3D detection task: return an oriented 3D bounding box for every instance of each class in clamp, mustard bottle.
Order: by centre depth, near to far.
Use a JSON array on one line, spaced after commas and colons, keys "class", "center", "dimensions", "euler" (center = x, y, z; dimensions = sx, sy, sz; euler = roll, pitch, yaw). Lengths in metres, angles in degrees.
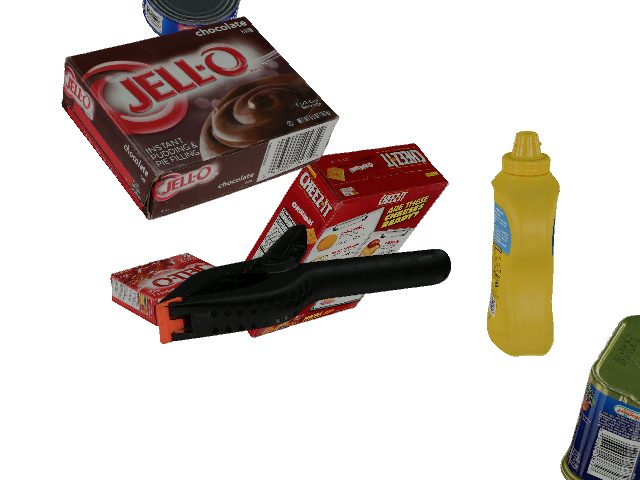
[{"class": "clamp", "center": [-0.021, 0.030, 0.754], "dimensions": [0.165, 0.036, 0.209], "euler": [7, 19, 39]}, {"class": "mustard bottle", "center": [0.179, -0.001, 0.943], "dimensions": [0.058, 0.192, 0.096], "euler": [-1, 18, 2]}]

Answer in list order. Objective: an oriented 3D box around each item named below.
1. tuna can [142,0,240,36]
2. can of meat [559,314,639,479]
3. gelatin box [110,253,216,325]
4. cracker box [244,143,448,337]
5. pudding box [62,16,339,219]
[{"class": "tuna can", "center": [-0.114, -0.213, 0.941], "dimensions": [0.086, 0.086, 0.034], "euler": [0, -31, -12]}, {"class": "can of meat", "center": [0.204, 0.108, 0.702], "dimensions": [0.057, 0.084, 0.101], "euler": [21, 35, 23]}, {"class": "gelatin box", "center": [-0.133, 0.042, 0.964], "dimensions": [0.089, 0.030, 0.073], "euler": [-17, 27, -39]}, {"class": "cracker box", "center": [0.013, -0.002, 1.132], "dimensions": [0.163, 0.072, 0.214], "euler": [-12, -34, -43]}, {"class": "pudding box", "center": [-0.062, -0.066, 0.548], "dimensions": [0.113, 0.090, 0.039], "euler": [-20, -32, -35]}]
